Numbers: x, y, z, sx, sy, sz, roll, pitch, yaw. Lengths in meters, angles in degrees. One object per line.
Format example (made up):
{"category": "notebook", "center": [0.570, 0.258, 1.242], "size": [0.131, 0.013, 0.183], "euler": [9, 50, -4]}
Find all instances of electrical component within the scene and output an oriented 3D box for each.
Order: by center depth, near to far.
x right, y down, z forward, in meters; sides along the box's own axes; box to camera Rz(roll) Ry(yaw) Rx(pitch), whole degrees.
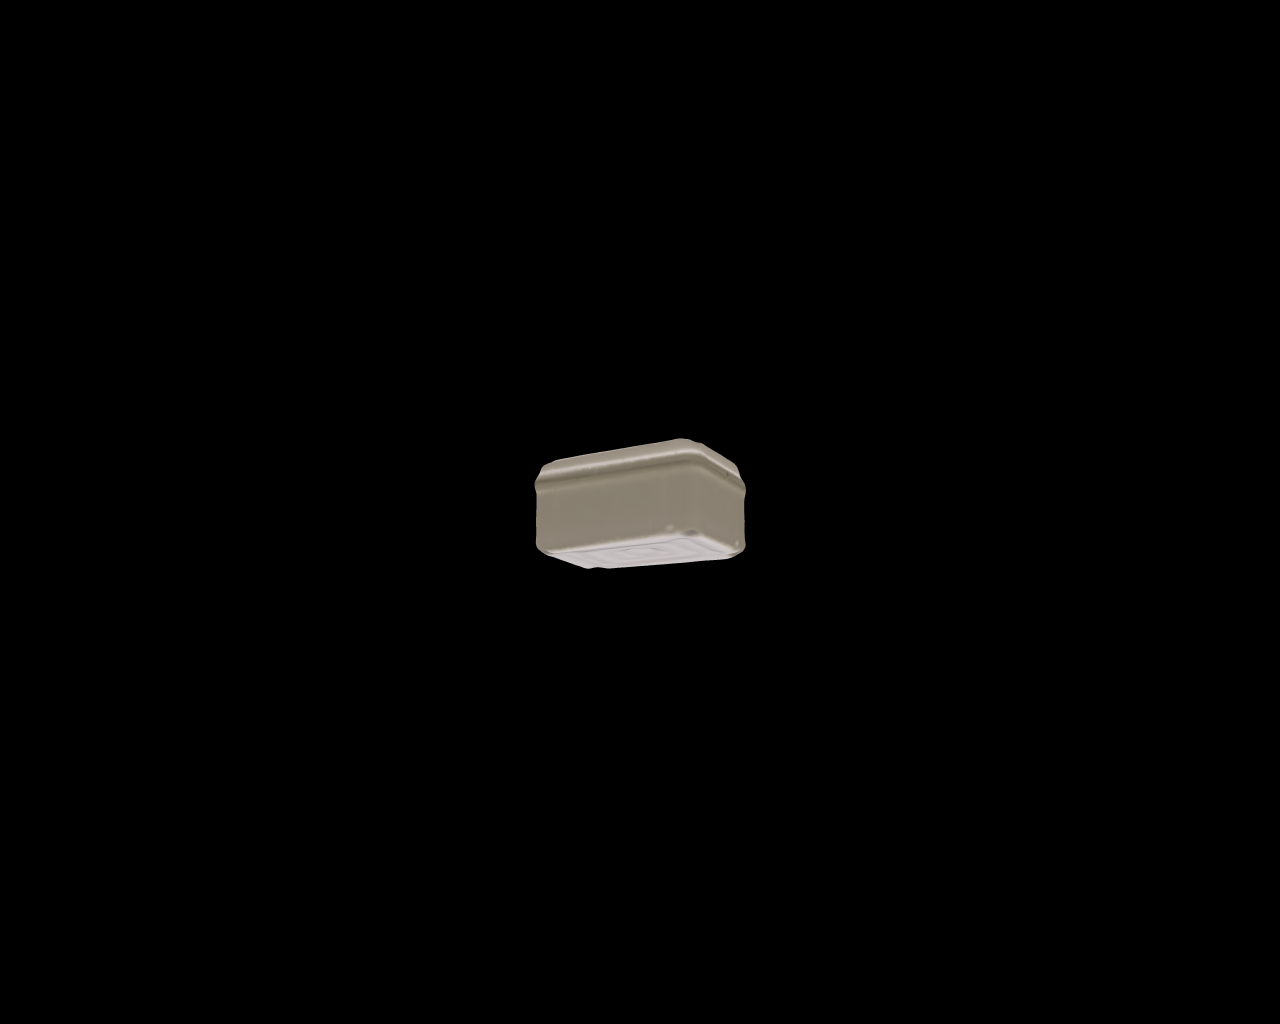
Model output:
{"category": "electrical component", "center": [0.001, -0.003, 0.650], "size": [0.113, 0.057, 0.078], "euler": [-7, -15, 26]}
